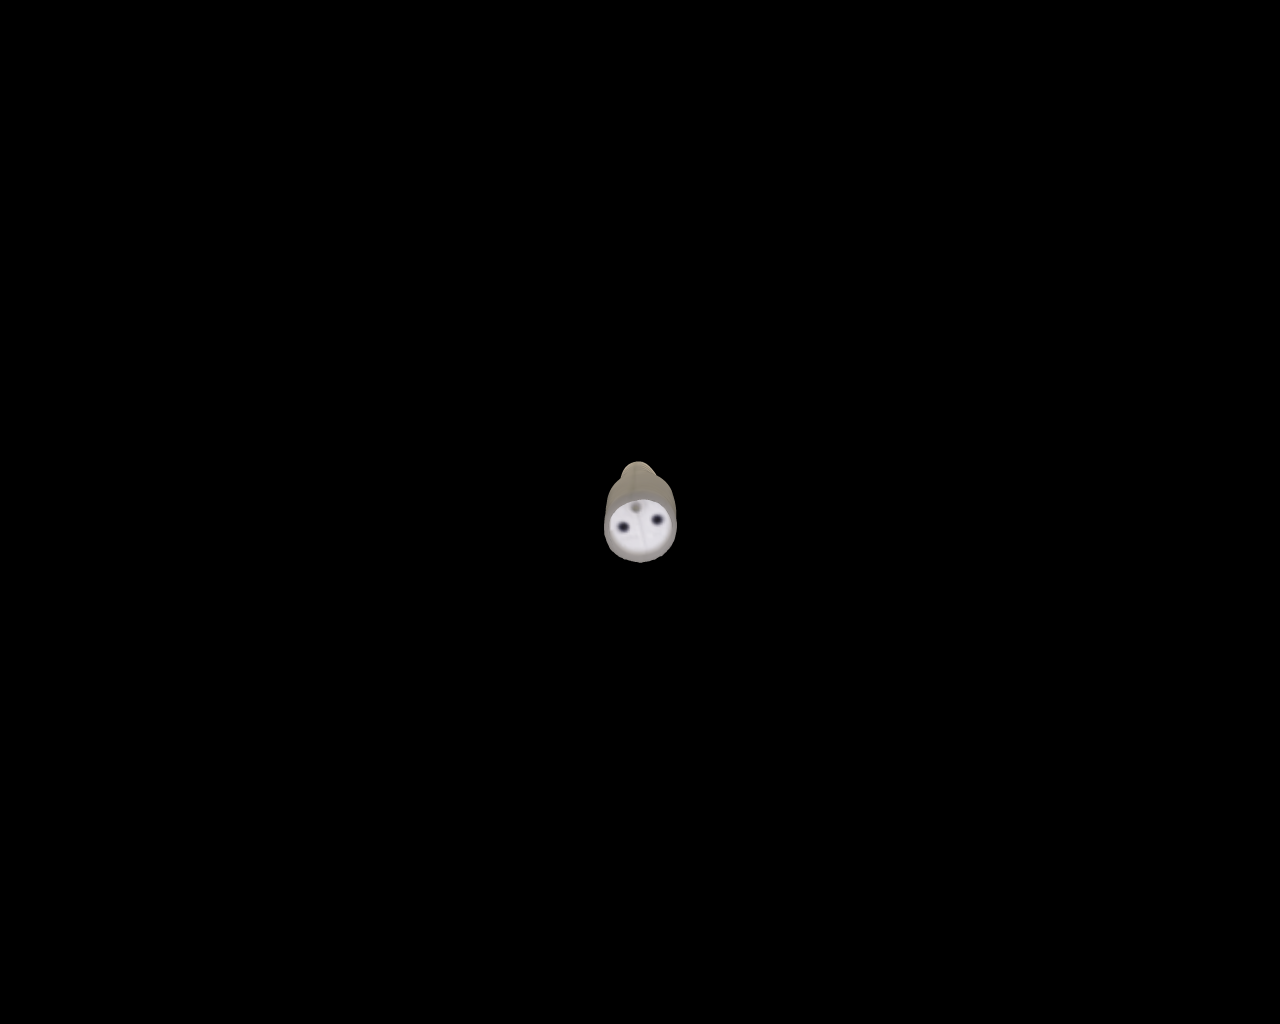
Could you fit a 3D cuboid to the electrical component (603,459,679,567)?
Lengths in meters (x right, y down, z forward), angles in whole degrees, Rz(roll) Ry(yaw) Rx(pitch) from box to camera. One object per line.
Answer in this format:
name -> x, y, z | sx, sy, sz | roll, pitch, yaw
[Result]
electrical component -> 0.001, -0.003, 0.650 | 0.043, 0.043, 0.081 | 0, 20, 0
